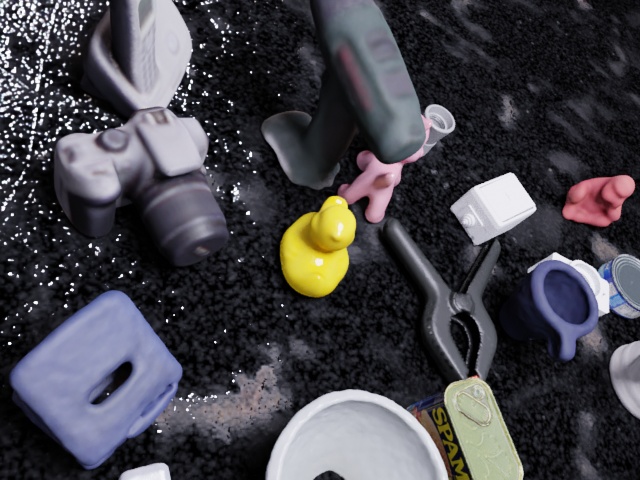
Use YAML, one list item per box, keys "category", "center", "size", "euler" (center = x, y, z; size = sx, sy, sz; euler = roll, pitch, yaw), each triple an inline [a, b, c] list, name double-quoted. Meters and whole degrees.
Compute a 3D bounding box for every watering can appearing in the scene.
- category: "watering can"
  center: [0.441, 0.144, 0.659]
  size: [0.173, 0.193, 0.101]
  euler: [-8, 67, -29]

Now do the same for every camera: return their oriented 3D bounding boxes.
- category: "camera"
  center: [-0.153, -0.045, 0.534]
  size: [0.143, 0.100, 0.136]
  euler: [-22, 74, -33]

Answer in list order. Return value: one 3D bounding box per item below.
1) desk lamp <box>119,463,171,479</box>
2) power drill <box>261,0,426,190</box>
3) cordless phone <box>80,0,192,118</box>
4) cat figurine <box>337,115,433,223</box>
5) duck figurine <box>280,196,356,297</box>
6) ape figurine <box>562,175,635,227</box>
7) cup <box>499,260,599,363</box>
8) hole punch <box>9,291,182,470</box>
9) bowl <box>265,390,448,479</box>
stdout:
- category: "desk lamp"
  center: [-0.108, 0.233, 0.332]
  size: [0.118, 0.213, 0.203]
  euler: [-7, 66, -28]
- category: "power drill"
  center: [0.012, -0.160, 0.612]
  size: [0.076, 0.208, 0.229]
  euler: [-23, 75, -33]
- category: "cordless phone"
  center: [-0.172, -0.226, 0.574]
  size: [0.094, 0.184, 0.147]
  euler: [20, 56, -14]
- category: "cat figurine"
  center: [0.086, -0.101, 0.671]
  size: [0.067, 0.117, 0.128]
  euler: [30, 54, -8]
- category: "duck figurine"
  center: [0.005, 0.002, 0.594]
  size: [0.078, 0.086, 0.104]
  euler: [21, 56, -14]
- category: "ape figurine"
  center: [0.405, -0.062, 0.820]
  size: [0.078, 0.092, 0.076]
  euler: [49, 54, 6]
- category: "cup"
  center: [0.254, 0.093, 0.659]
  size: [0.092, 0.094, 0.118]
  euler: [19, 57, -15]
- category: "hole punch"
  center: [-0.168, 0.109, 0.448]
  size: [0.101, 0.091, 0.109]
  euler: [42, 54, 1]
- category: "bowl"
  center: [0.023, 0.219, 0.489]
  size: [0.168, 0.074, 0.167]
  euler: [12, 59, -20]
